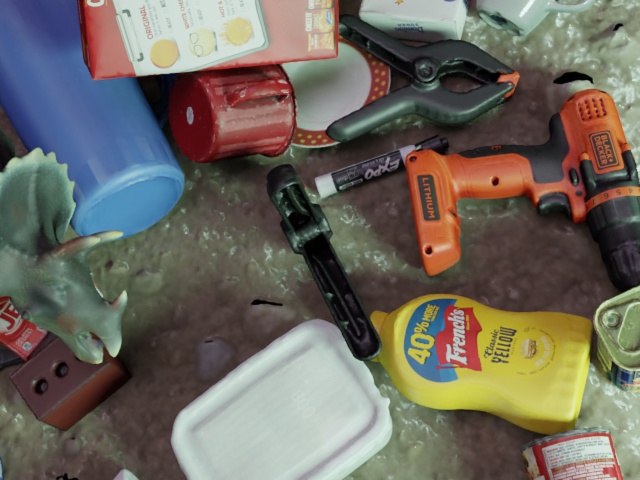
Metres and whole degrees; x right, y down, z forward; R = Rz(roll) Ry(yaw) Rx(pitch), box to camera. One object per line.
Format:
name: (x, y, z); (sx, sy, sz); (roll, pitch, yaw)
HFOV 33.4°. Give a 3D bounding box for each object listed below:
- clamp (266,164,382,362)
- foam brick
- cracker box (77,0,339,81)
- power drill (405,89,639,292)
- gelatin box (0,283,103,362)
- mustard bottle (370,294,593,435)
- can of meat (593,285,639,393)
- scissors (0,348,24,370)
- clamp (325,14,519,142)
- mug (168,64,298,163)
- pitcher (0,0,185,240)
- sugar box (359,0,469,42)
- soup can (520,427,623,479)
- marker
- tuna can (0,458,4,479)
clamp: (-0.006, 0.001, 0.861); (0.036, 0.210, 0.164); (-26, 106, 0)
foam brick: (-0.212, 0.117, 0.913); (0.078, 0.051, 0.053); (-40, 65, -4)
cracker box: (-0.094, -0.227, 0.881); (0.213, 0.164, 0.072); (-8, 24, -16)
power drill: (0.171, -0.025, 0.873); (0.188, 0.057, 0.184); (-11, 63, 6)
gelatin box: (-0.250, 0.060, 0.947); (0.073, 0.030, 0.089); (28, 68, 29)
mustard bottle: (0.111, 0.089, 0.838); (0.192, 0.058, 0.096); (10, 55, 19)
can of meat: (0.257, 0.068, 0.798); (0.102, 0.084, 0.057); (-25, 65, 3)
scissors: (-0.302, 0.127, 0.950); (0.202, 0.016, 0.096); (-1, 66, 14)
clamp: (0.084, -0.131, 0.932); (0.171, 0.039, 0.120); (10, 78, 7)
mug: (-0.072, -0.114, 0.922); (0.081, 0.117, 0.093); (-14, 90, -37)
pitcher: (-0.211, -0.125, 0.977); (0.149, 0.144, 0.243); (-36, 68, 12)
sugar box: (0.101, -0.272, 0.994); (0.093, 0.048, 0.176); (9, 70, 16)
soup can: (0.191, 0.194, 0.773); (0.068, 0.068, 0.102); (-14, 67, 8)
marker: (0.055, -0.066, 0.937); (0.121, 0.020, 0.020); (-19, 65, 6)
tuna can: (-0.316, 0.205, 0.913); (0.086, 0.033, 0.086); (-5, 67, 12)
